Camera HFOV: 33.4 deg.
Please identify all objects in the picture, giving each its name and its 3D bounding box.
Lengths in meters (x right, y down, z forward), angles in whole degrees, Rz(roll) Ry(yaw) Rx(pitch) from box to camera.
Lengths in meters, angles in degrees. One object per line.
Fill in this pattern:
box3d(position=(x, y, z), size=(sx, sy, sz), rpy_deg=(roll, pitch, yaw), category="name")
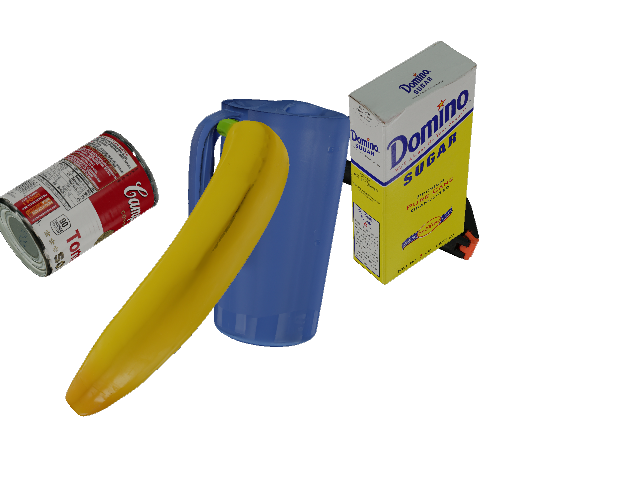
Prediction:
box3d(position=(-0.180, -0.028, 0.788), size=(0.102, 0.068, 0.069), rpy_deg=(-37, 19, -28), category="soup can")
box3d(position=(-0.053, -0.020, 1.077), size=(0.149, 0.243, 0.145), rpy_deg=(7, 12, 3), category="pitcher")
box3d(position=(0.101, -0.055, 1.240), size=(0.164, 0.210, 0.036), rpy_deg=(-15, -38, -28), category="clamp")
box3d(position=(0.070, -0.055, 0.814), size=(0.093, 0.176, 0.048), rpy_deg=(-34, 56, -23), category="sugar box")
box3d(position=(-0.060, 0.003, 0.536), size=(0.037, 0.197, 0.070), rpy_deg=(40, -38, -19), category="banana")
